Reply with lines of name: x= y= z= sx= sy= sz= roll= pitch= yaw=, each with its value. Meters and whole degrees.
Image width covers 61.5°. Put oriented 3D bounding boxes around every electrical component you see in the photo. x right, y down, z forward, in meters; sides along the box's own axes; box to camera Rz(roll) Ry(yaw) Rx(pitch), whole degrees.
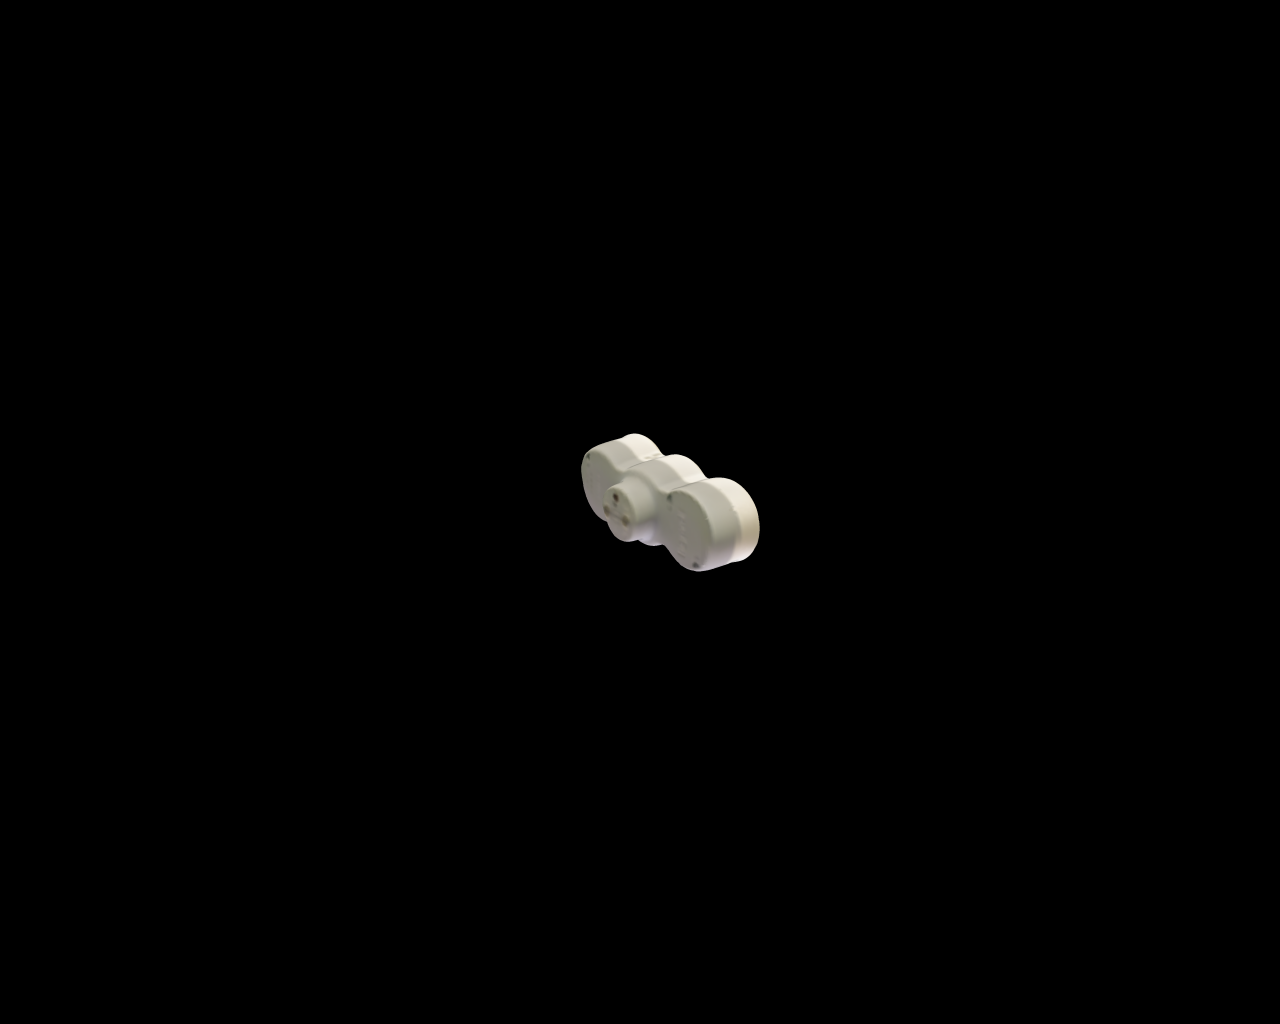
electrical component: x=0.001 y=-0.003 z=0.650 sx=0.074 sy=0.052 sz=0.138 roll=-17 pitch=29 yaw=-32
